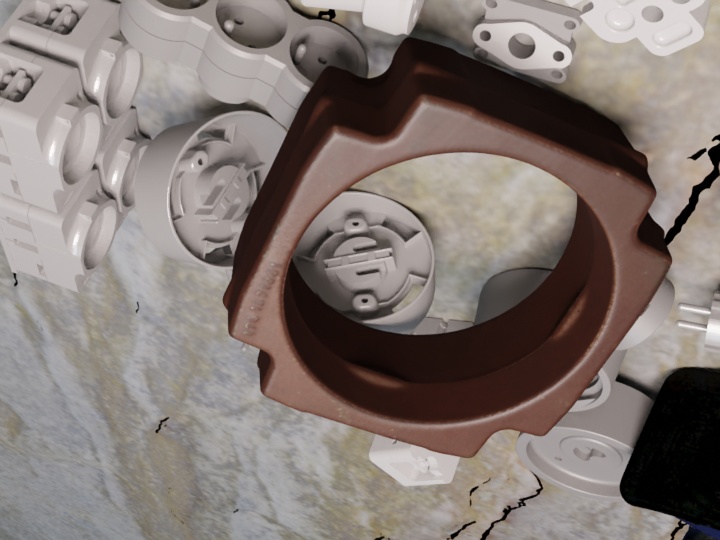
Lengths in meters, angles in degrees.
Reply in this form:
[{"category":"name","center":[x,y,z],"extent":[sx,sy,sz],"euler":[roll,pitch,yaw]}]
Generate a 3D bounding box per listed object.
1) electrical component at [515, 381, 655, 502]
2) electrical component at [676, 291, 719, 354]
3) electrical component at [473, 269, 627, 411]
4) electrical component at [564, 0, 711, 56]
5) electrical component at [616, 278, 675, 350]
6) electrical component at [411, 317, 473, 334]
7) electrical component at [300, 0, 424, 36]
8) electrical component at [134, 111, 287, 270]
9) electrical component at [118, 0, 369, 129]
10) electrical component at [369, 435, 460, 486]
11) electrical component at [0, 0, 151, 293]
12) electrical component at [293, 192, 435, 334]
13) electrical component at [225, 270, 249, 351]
[{"category":"electrical component","center":[0.176,0.119,0.797],"extent":[0.108,0.060,0.108],"euler":[17,148,11]},{"category":"electrical component","center":[0.229,0.034,0.644],"extent":[0.077,0.047,0.065],"euler":[11,147,20]},{"category":"electrical component","center":[0.125,0.056,0.732],"extent":[0.108,0.060,0.108],"euler":[17,149,11]},{"category":"electrical component","center":[0.116,-0.137,0.446],"extent":[0.078,0.057,0.058],"euler":[39,146,-24]},{"category":"electrical component","center":[0.155,0.013,0.656],"extent":[0.047,0.055,0.055],"euler":[39,146,-18]},{"category":"electrical component","center":[0.061,0.070,0.802],"extent":[0.066,0.055,0.048],"euler":[5,145,28]},{"category":"electrical component","center":[0.004,-0.142,0.524],"extent":[0.055,0.045,0.045],"euler":[19,149,6]},{"category":"electrical component","center":[-0.091,-0.050,0.683],"extent":[0.064,0.099,0.099],"euler":[3,144,40]},{"category":"electrical component","center":[-0.069,-0.118,0.601],"extent":[0.138,0.052,0.073],"euler":[27,149,-7]},{"category":"electrical component","center":[0.050,0.121,0.855],"extent":[0.050,0.089,0.056],"euler":[41,145,-27]},{"category":"electrical component","center":[-0.187,-0.078,0.690],"extent":[0.060,0.105,0.186],"euler":[20,149,6]},{"category":"electrical component","center":[0.000,0.000,0.696],"extent":[0.099,0.099,0.064],"euler":[12,153,18]},{"category":"electrical component","center":[-0.074,0.024,0.800],"extent":[0.047,0.076,0.065],"euler":[13,148,15]}]
